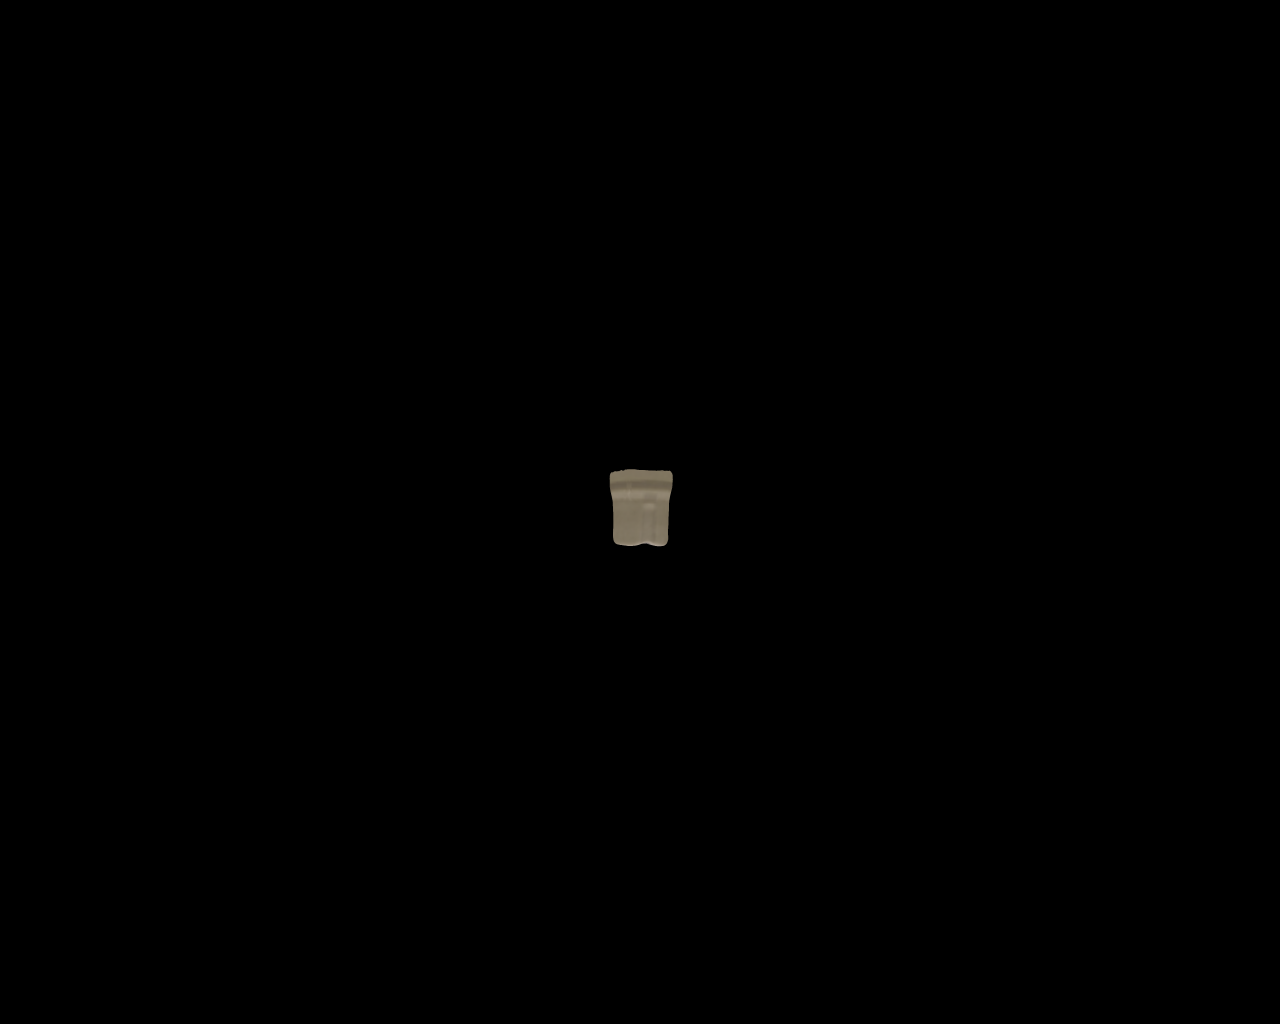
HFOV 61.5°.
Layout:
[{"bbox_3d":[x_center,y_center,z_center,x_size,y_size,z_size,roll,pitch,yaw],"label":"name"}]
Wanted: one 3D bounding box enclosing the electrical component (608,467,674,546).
[{"bbox_3d":[0.001,-0.003,0.650,0.040,0.046,0.040,0,-3,0],"label":"electrical component"}]
